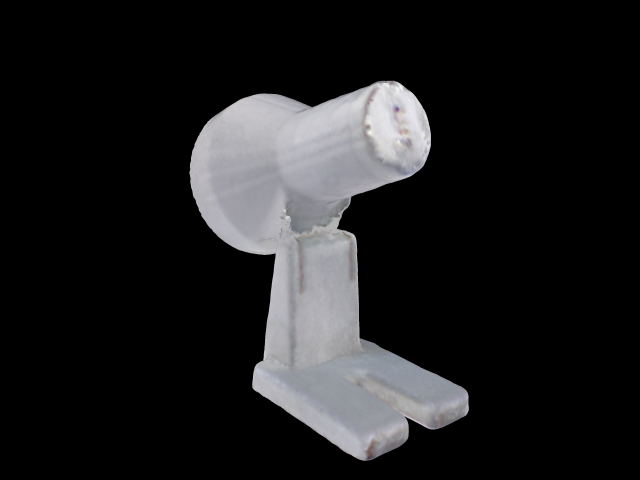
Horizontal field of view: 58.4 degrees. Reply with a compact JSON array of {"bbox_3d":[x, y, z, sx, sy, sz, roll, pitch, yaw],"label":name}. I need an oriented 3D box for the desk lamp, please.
[{"bbox_3d":[0.004,0.001,0.400,0.118,0.213,0.202,-11,17,-38],"label":"desk lamp"}]
